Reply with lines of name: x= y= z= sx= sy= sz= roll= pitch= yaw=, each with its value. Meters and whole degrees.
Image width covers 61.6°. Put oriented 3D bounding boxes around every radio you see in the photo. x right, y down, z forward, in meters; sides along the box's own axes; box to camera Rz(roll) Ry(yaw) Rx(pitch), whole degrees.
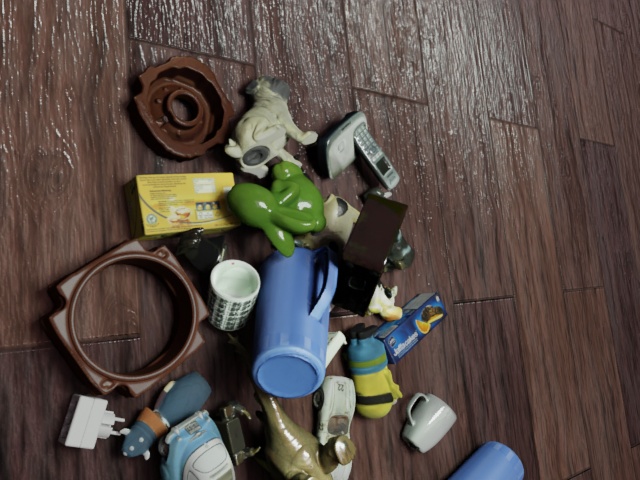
radio: x=0.081 y=0.035 z=0.934 sx=0.073 sy=0.229 sz=0.131 roll=20 pitch=61 yaw=8

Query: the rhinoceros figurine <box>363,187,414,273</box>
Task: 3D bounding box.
rhinoceros figurine: x=0.146 y=-0.021 z=1.152 sx=0.112 sy=0.073 sz=0.190 roll=-34 pitch=101 yaw=-35

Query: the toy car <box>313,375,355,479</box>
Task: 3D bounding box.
toy car: x=0.025 y=0.355 z=0.995 sx=0.073 sy=0.056 sz=0.201 roll=15 pitch=72 yaw=-34

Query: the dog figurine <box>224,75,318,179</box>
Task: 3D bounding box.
dog figurine: x=-0.117 y=-0.220 z=0.970 sx=0.172 sy=0.121 sz=0.191 roll=-1 pitch=52 yaw=-45

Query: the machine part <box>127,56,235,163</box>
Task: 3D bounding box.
machine part: x=-0.237 y=-0.221 z=0.920 sx=0.179 sy=0.056 sz=0.179 roll=7 pitch=78 yaw=-36

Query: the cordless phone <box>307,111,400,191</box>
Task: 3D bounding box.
cordless phone: x=0.077 y=-0.158 z=1.109 sx=0.184 sy=0.089 sz=0.146 roll=50 pitch=56 yaw=-11

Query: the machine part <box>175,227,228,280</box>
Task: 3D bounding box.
machine part: x=-0.188 y=0.020 z=0.881 sx=0.138 sy=0.039 sz=0.084 roll=54 pitch=46 yaw=-69

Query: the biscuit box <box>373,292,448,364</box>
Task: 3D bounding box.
biscuit box: x=0.188 y=0.186 z=1.149 sx=0.203 sy=0.059 sz=0.062 roll=-32 pitch=101 yaw=-36

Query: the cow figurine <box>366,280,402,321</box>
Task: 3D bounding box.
cow figurine: x=0.102 y=0.104 z=1.101 sx=0.167 sy=0.068 sz=0.098 roll=27 pitch=59 yaw=-31

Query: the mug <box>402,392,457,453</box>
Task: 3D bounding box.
mug: x=0.217 y=0.380 z=1.120 sx=0.107 sy=0.081 sz=0.109 roll=-47 pitch=114 yaw=-23

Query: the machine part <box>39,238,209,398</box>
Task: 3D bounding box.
machine part: x=-0.283 y=0.114 z=0.798 sx=0.201 sy=0.087 sz=0.201 roll=-38 pitch=102 yaw=-35

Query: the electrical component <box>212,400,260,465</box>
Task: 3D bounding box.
electrical component: x=-0.141 y=0.313 z=0.867 sx=0.045 sy=0.078 sz=0.102 roll=-13 pitch=83 yaw=-45

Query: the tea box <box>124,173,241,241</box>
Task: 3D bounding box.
tea box: x=-0.225 y=-0.056 z=0.887 sx=0.169 sy=0.068 sz=0.098 roll=-5 pitch=83 yaw=-36

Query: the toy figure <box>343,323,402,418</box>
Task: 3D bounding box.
toy figure: x=0.094 y=0.258 z=1.053 sx=0.089 sy=0.082 sz=0.180 roll=-17 pitch=99 yaw=-17

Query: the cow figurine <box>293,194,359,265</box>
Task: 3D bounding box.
cow figurine: x=-0.002 y=-0.003 z=1.033 sx=0.127 sy=0.086 sz=0.195 roll=42 pitch=61 yaw=-30

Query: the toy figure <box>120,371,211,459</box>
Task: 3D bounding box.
toy figure: x=-0.236 y=0.268 z=0.818 sx=0.064 sy=0.057 sz=0.154 roll=38 pitch=57 yaw=19

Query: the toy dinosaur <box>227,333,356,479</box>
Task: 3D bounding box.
toy dinosaur: x=-0.032 y=0.364 z=0.861 sx=0.105 sy=0.199 sz=0.471 roll=-22 pitch=94 yaw=-37

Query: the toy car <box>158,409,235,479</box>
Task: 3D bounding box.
toy car: x=-0.173 y=0.341 z=0.796 sx=0.109 sy=0.103 sz=0.161 roll=-21 pitch=123 yaw=-48

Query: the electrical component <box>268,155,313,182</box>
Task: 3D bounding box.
electrical component: x=-0.053 y=-0.096 z=1.037 sx=0.075 sy=0.048 sz=0.119 roll=-26 pitch=95 yaw=-36

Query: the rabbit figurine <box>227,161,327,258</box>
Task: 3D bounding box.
rabbit figurine: x=-0.079 y=-0.045 z=0.904 sx=0.170 sy=0.121 sz=0.159 roll=-3 pitch=47 yaw=-51
